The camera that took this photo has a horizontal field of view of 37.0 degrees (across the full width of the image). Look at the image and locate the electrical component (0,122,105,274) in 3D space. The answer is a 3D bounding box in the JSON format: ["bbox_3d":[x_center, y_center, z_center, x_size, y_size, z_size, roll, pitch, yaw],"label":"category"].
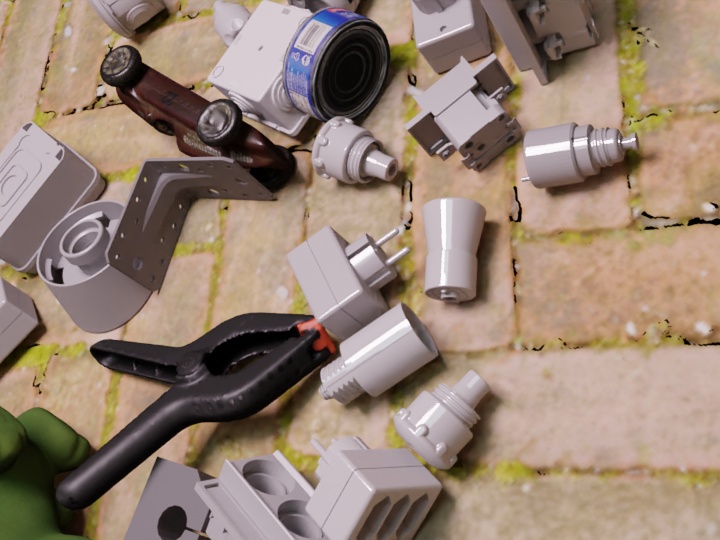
[{"bbox_3d":[-0.290,-0.062,0.950,0.078,0.057,0.113,37,88,38],"label":"electrical component"}]

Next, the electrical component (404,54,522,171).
[{"bbox_3d":[0.078,-0.109,0.767,0.081,0.042,0.063,-39,57,9],"label":"electrical component"}]

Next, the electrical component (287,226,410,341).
[{"bbox_3d":[0.000,0.000,0.754,0.077,0.047,0.065,-35,54,11],"label":"electrical component"}]

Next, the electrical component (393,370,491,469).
[{"bbox_3d":[0.055,0.091,0.679,0.062,0.048,0.048,-46,52,-6],"label":"electrical component"}]

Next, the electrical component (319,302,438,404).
[{"bbox_3d":[0.007,0.062,0.721,0.081,0.043,0.043,-35,54,11],"label":"electrical component"}]

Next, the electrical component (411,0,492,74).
[{"bbox_3d":[0.059,-0.206,0.805,0.047,0.076,0.083,-18,59,22],"label":"electrical component"}]

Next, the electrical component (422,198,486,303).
[{"bbox_3d":[0.062,-0.011,0.728,0.044,0.044,0.065,-6,68,28],"label":"electrical component"}]

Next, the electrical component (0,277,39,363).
[{"bbox_3d":[-0.329,0.043,0.902,0.083,0.076,0.047,-45,36,3],"label":"electrical component"}]

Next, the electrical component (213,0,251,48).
[{"bbox_3d":[-0.111,-0.216,0.937,0.035,0.035,0.061,-42,50,6],"label":"electrical component"}]

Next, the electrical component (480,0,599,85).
[{"bbox_3d":[0.119,-0.195,0.736,0.063,0.121,0.078,-12,61,23],"label":"electrical component"}]

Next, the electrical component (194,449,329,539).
[{"bbox_3d":[-0.044,0.178,0.676,0.121,0.079,0.063,41,120,38],"label":"electrical component"}]

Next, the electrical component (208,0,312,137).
[{"bbox_3d":[-0.066,-0.165,0.866,0.100,0.048,0.099,29,83,47],"label":"electrical component"}]

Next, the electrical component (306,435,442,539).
[{"bbox_3d":[-0.002,0.130,0.671,0.077,0.066,0.047,42,112,38],"label":"electrical component"}]

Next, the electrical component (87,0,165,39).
[{"bbox_3d":[-0.223,-0.259,0.996,0.051,0.080,0.080,-34,54,5],"label":"electrical component"}]

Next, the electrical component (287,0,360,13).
[{"bbox_3d":[-0.025,-0.229,0.880,0.055,0.055,0.047,18,73,36],"label":"electrical component"}]

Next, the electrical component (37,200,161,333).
[{"bbox_3d":[-0.214,-0.006,0.888,0.099,0.064,0.099,-14,48,16],"label":"electrical component"}]

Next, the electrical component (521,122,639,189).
[{"bbox_3d":[0.145,-0.078,0.713,0.078,0.040,0.040,-8,63,26],"label":"electrical component"}]

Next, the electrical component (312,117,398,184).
[{"bbox_3d":[-0.001,-0.084,0.800,0.062,0.048,0.048,24,80,28],"label":"electrical component"}]
